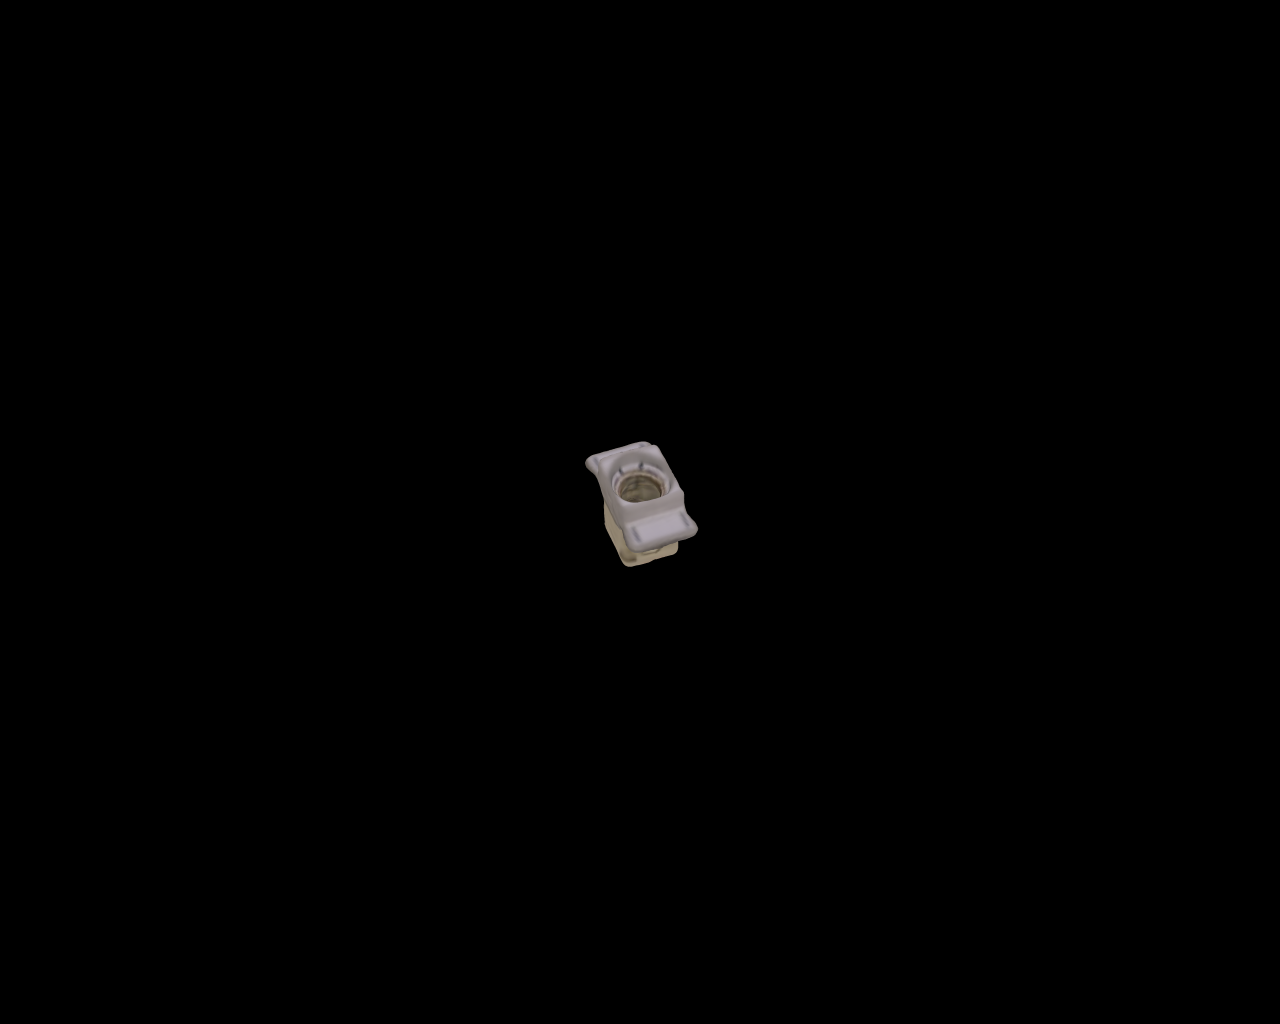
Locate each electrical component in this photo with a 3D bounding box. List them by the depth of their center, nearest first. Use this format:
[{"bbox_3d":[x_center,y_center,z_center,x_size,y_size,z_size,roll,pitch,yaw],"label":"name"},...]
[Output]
[{"bbox_3d":[0.001,-0.003,0.650,0.042,0.081,0.063,-16,-39,-13],"label":"electrical component"}]
